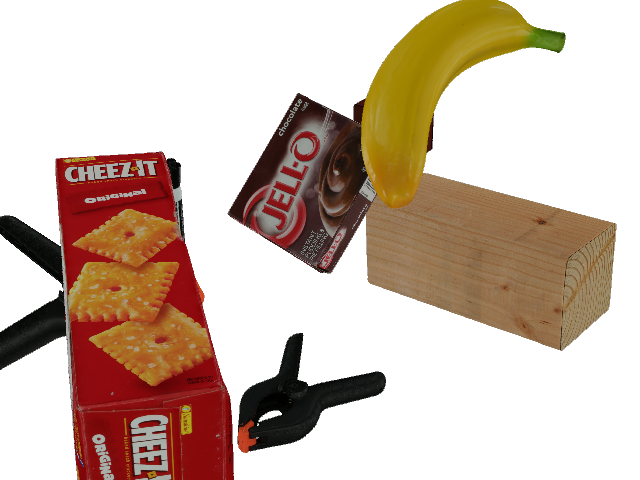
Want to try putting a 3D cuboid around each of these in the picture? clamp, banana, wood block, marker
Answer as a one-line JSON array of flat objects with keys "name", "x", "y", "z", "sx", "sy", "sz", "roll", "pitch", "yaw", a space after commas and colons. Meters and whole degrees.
[{"name": "clamp", "x": -0.198, "y": 0.036, "z": 0.872, "sx": 0.210, "sy": 0.164, "sz": 0.036, "roll": -8, "pitch": -37, "yaw": 9}, {"name": "banana", "x": 0.068, "y": -0.089, "z": 0.589, "sx": 0.070, "sy": 0.037, "sz": 0.197, "roll": 28, "pitch": 49, "yaw": 22}, {"name": "wood block", "x": 0.149, "y": 0.012, "z": 0.968, "sx": 0.206, "sy": 0.090, "sz": 0.090, "roll": 18, "pitch": 33, "yaw": 36}, {"name": "clamp", "x": -0.030, "y": 0.151, "z": 1.076, "sx": 0.171, "sy": 0.039, "sz": 0.120, "roll": -24, "pitch": 35, "yaw": -39}, {"name": "marker", "x": -0.147, "y": -0.026, "z": 1.075, "sx": 0.020, "sy": 0.121, "sz": 0.020, "roll": 0, "pitch": 29, "yaw": 0}]

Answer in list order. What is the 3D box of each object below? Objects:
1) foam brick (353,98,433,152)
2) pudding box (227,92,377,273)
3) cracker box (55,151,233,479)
[{"name": "foam brick", "x": 0.081, "y": -0.126, "z": 1.190, "sx": 0.078, "sy": 0.053, "sz": 0.051, "roll": 22, "pitch": 37, "yaw": 35}, {"name": "pudding box", "x": -0.005, "y": -0.044, "z": 0.822, "sx": 0.090, "sy": 0.113, "sz": 0.039, "roll": 30, "pitch": -2, "yaw": 26}, {"name": "cracker box", "x": -0.096, "y": 0.074, "z": 0.570, "sx": 0.072, "sy": 0.164, "sz": 0.214, "roll": -6, "pitch": 34, "yaw": -12}]
